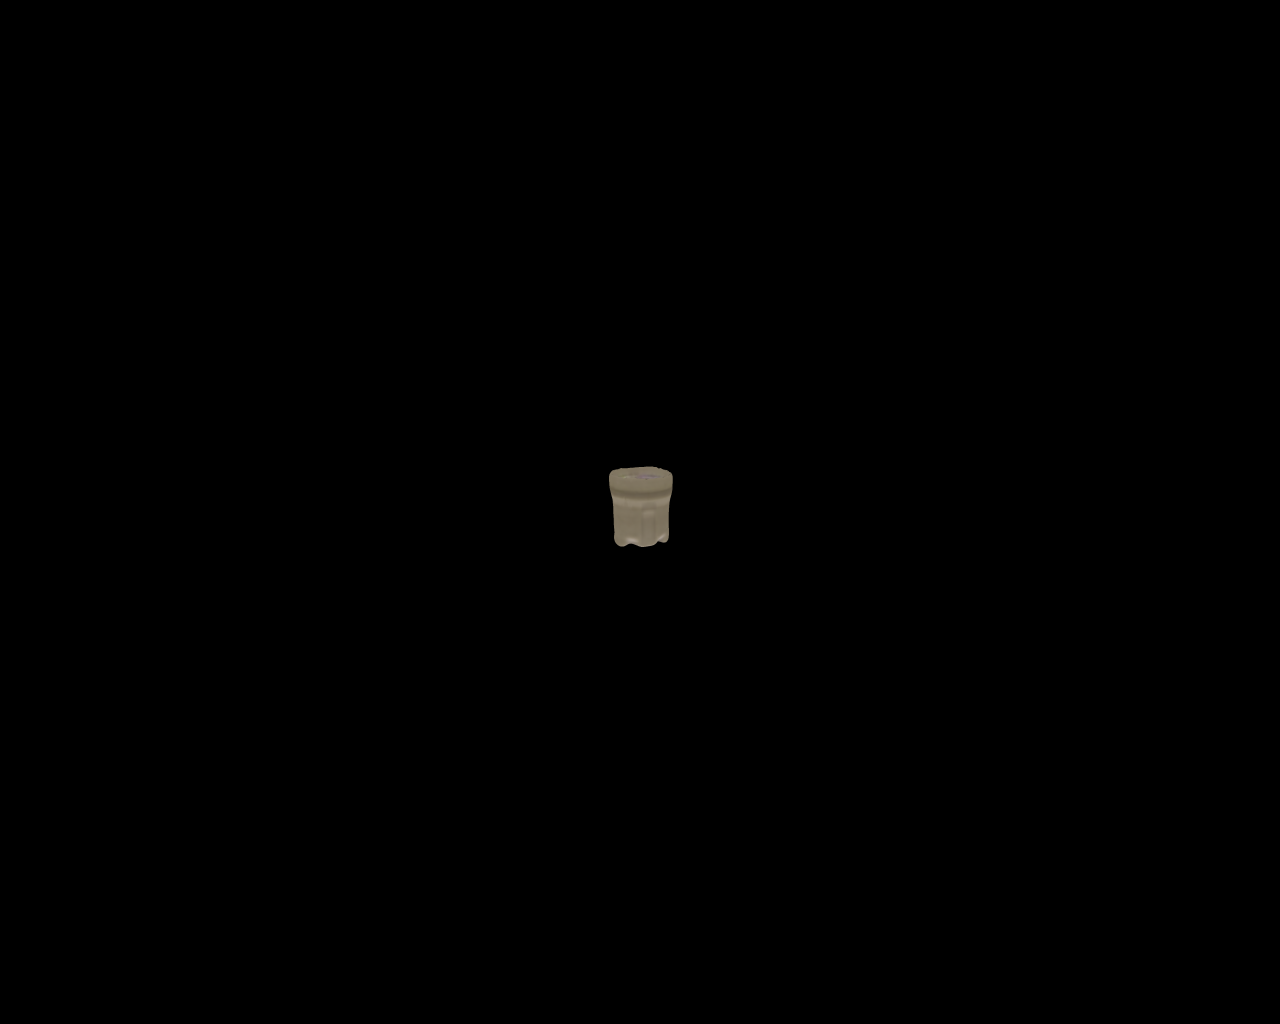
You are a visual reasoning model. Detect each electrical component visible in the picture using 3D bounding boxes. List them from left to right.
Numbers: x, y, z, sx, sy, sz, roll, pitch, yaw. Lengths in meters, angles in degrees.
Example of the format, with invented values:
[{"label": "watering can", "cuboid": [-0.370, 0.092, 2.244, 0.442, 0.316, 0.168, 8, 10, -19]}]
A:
[{"label": "electrical component", "cuboid": [0.001, -0.003, 0.650, 0.040, 0.046, 0.040, 0, 15, 0]}]
